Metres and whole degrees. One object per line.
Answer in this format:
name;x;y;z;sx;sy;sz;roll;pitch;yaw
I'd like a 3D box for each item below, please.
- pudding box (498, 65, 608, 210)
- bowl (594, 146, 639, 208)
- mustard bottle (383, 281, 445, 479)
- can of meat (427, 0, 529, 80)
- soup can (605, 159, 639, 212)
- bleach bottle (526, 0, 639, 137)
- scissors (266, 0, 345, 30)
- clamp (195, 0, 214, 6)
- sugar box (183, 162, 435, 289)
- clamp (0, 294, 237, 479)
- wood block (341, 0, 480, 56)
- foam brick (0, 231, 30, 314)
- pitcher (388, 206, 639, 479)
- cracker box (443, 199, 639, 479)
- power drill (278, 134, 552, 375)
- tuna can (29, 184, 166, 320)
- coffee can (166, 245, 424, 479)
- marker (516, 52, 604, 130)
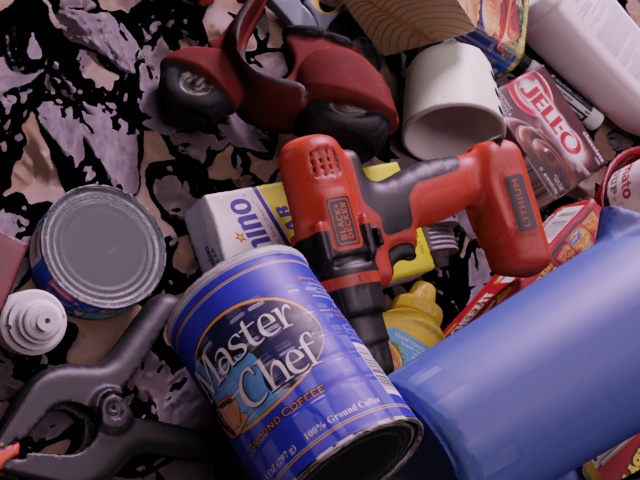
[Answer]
pudding box;0.196;-0.093;0.962;0.089;0.039;0.113;-31;88;-37
bowl;0.300;-0.002;0.980;0.161;0.055;0.162;12;65;-28
mustard bottle;0.051;0.111;0.774;0.096;0.058;0.191;35;56;-19
can of meat;0.139;-0.204;0.962;0.083;0.058;0.102;26;59;-24
soup can;0.301;-0.046;0.898;0.068;0.102;0.068;12;66;-28
bleach bottle;0.294;-0.157;1.037;0.250;0.068;0.102;44;55;-13
scissors;-0.024;-0.161;0.863;0.096;0.016;0.201;18;71;-13
clamp;-0.124;-0.284;0.840;0.164;0.036;0.210;-4;72;-32
sugar box;-0.005;0.001;0.793;0.175;0.048;0.093;-13;78;-36
clamp;-0.135;0.099;0.676;0.171;0.039;0.120;-7;68;-41
wood block;0.085;-0.270;0.910;0.090;0.090;0.206;46;45;-41
foam brick;-0.226;0.016;0.643;0.078;0.053;0.051;27;59;-22
pitcher;0.165;0.099;0.716;0.242;0.145;0.149;-26;47;-24
cracker box;0.220;0.101;0.855;0.213;0.072;0.164;47;73;-9
power drill;0.071;0.006;0.757;0.187;0.057;0.184;-11;83;-28
tuna can;-0.148;0.009;0.707;0.086;0.034;0.086;13;64;-28
coffee can;-0.018;0.088;0.653;0.102;0.103;0.140;-13;54;-35
marker;0.220;-0.146;1.012;0.121;0.020;0.020;35;56;-15
